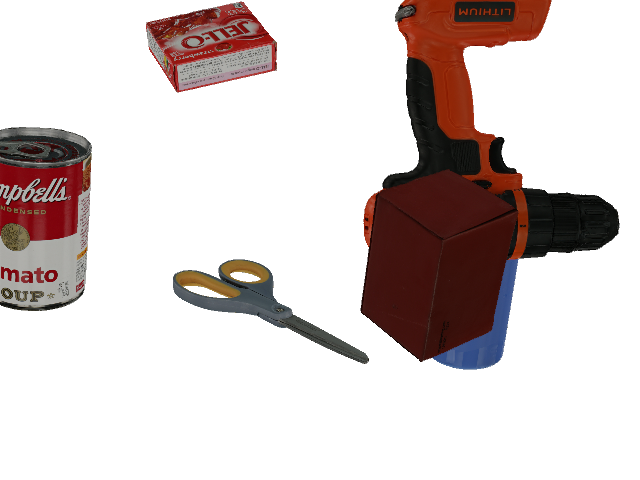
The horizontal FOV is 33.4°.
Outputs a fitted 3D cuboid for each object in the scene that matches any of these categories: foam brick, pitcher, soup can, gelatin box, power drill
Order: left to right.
[{"bbox_3d":[-0.184,-0.014,0.687,0.068,0.102,0.068,6,23,-3],"label":"soup can"},{"bbox_3d":[-0.089,-0.159,0.870,0.089,0.030,0.073,-17,44,-17],"label":"gelatin box"},{"bbox_3d":[0.059,0.012,0.546,0.052,0.078,0.051,-19,41,-33],"label":"foam brick"},{"bbox_3d":[0.195,0.050,1.447,0.149,0.243,0.145,4,21,6],"label":"pitcher"},{"bbox_3d":[0.122,-0.079,0.751,0.184,0.188,0.057,-1,4,-8],"label":"power drill"}]

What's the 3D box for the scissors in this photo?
[{"bbox_3d":[-0.031,0.054,0.903,0.202,0.016,0.096,16,27,24],"label":"scissors"}]
